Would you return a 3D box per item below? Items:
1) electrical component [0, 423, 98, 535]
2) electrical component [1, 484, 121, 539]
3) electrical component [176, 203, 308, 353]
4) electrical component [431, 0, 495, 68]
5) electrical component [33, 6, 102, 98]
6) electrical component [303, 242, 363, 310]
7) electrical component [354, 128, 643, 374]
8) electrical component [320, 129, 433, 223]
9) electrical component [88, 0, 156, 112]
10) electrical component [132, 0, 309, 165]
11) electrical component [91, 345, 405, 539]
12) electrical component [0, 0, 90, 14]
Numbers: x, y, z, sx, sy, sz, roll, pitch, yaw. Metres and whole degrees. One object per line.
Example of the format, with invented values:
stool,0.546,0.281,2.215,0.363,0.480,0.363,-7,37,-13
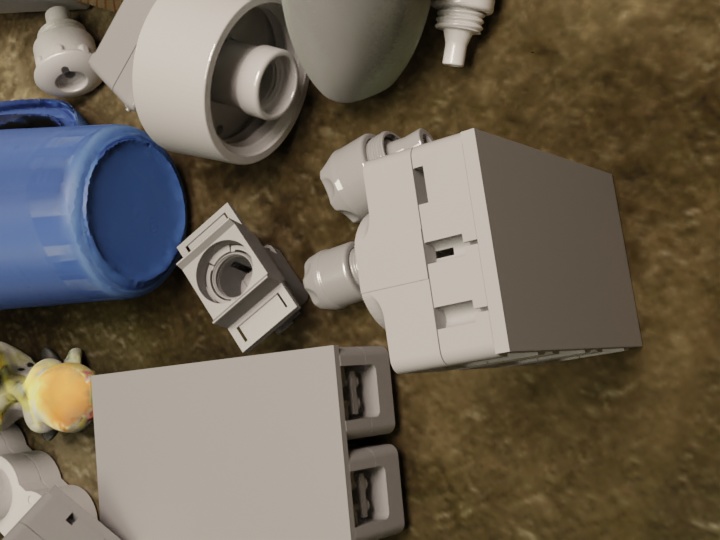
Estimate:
electrical component,-0.252,0.154,0.745,0.138,0.074,0.052,32,106,32
electrical component,-0.192,0.208,0.658,0.089,0.061,0.150,40,137,-2
electrical component,-0.066,0.007,0.629,0.042,0.064,0.081,-39,66,10
electrical component,0.054,-0.139,0.573,0.035,0.035,0.061,13,97,35
electrical component,-0.206,-0.155,0.749,0.048,0.048,0.062,-33,60,29
electrical component,0.000,0.000,0.603,0.061,0.035,0.035,-19,77,30
electrical component,0.066,-0.003,0.487,0.062,0.150,0.089,-13,80,32
electrical component,0.013,-0.056,0.592,0.062,0.043,0.043,-27,72,29
electrical component,-0.119,-0.134,0.675,0.061,0.062,0.096,45,112,28
electrical component,-0.071,-0.112,0.617,0.060,0.108,0.108,20,99,28
electrical component,-0.068,0.105,0.629,0.186,0.060,0.105,-10,82,34
electrical component,-0.246,-0.216,0.745,0.100,0.100,0.048,4,86,24
